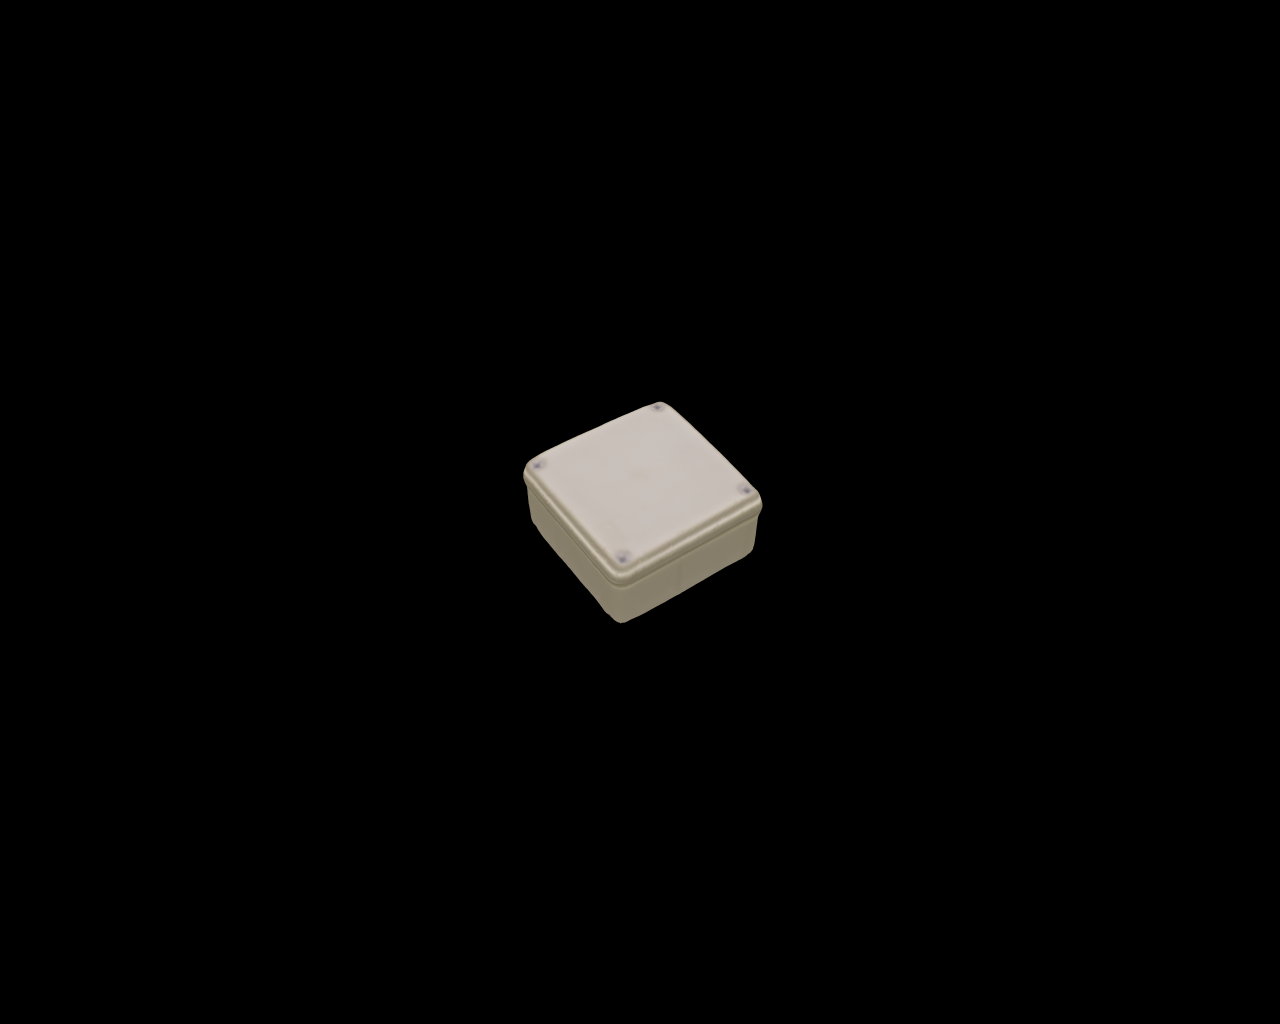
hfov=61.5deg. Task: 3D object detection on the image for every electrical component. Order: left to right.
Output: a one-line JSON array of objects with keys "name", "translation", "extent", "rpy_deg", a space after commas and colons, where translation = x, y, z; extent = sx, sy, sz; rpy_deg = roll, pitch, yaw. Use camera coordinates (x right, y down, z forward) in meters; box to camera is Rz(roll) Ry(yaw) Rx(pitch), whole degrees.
[{"name": "electrical component", "translation": [0.001, -0.003, 0.650], "extent": [0.109, 0.056, 0.109], "rpy_deg": [-27, 53, -22]}]
